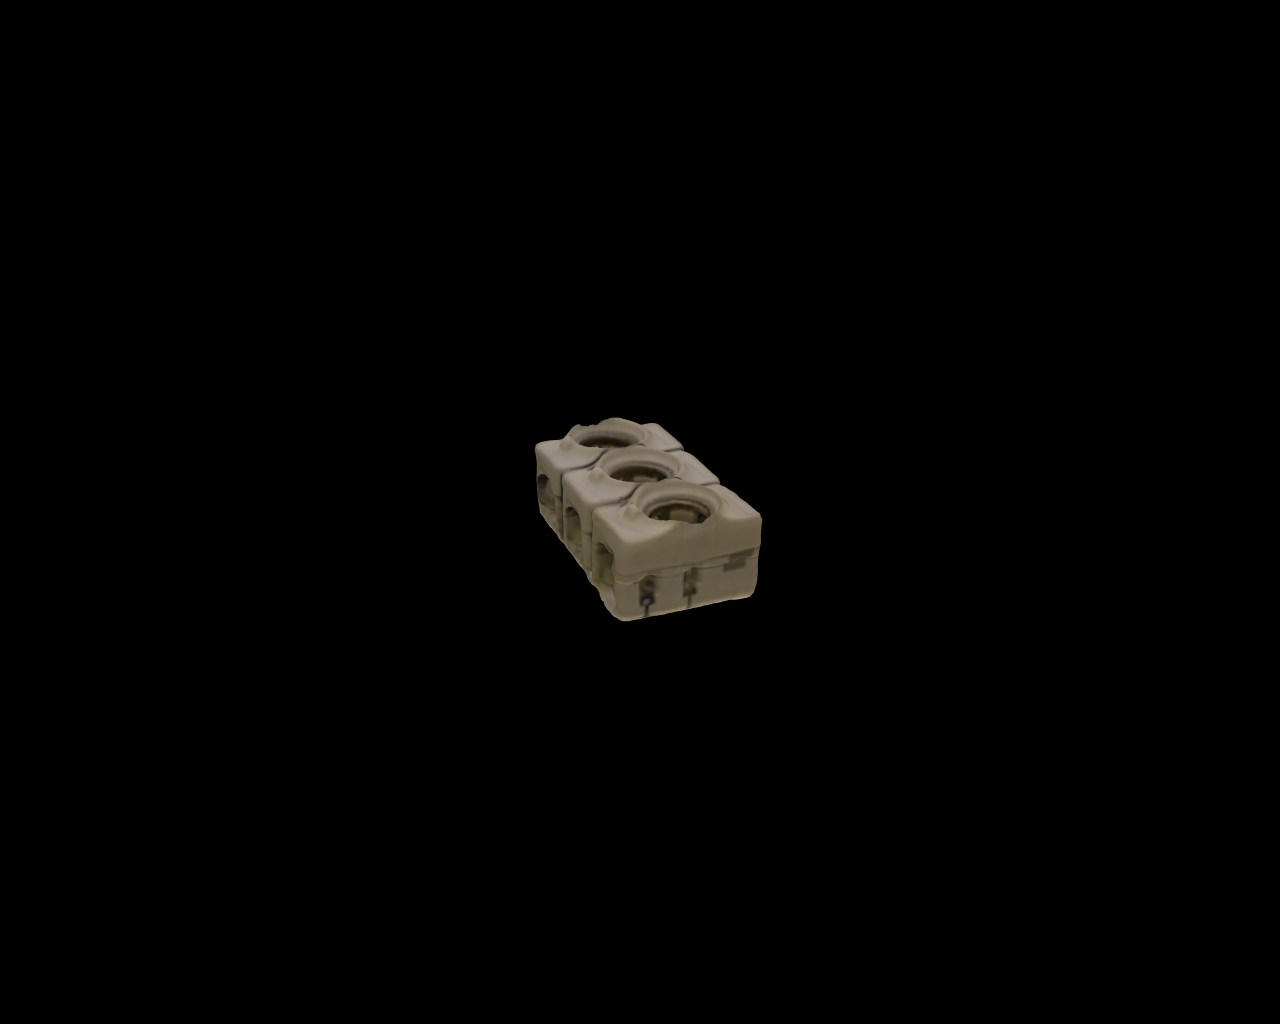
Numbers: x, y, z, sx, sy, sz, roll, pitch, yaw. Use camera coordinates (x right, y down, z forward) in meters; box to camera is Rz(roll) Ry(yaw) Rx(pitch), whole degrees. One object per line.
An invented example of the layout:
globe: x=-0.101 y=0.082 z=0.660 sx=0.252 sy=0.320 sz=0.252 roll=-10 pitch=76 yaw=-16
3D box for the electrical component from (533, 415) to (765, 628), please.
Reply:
electrical component: x=0.001 y=-0.003 z=0.650 sx=0.090 sy=0.061 sz=0.150 roll=-11 pitch=29 yaw=-21
